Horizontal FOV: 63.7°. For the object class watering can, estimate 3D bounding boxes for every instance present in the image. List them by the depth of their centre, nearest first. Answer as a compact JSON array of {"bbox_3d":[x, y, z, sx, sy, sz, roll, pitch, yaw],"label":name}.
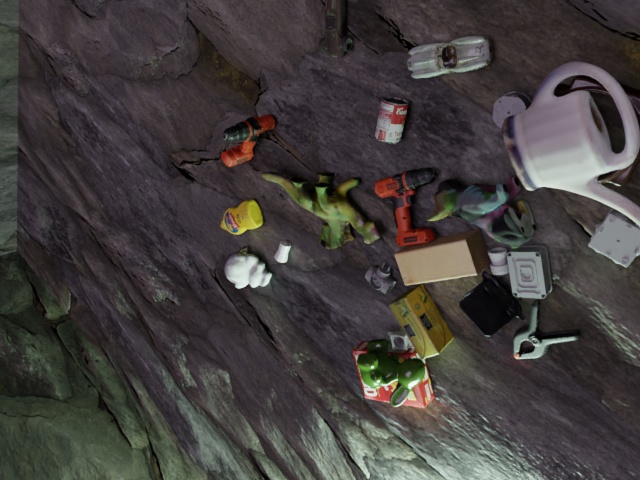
[{"bbox_3d":[0.472,-0.145,0.951,0.222,0.105,0.347,-16,95,43],"label":"watering can"}]

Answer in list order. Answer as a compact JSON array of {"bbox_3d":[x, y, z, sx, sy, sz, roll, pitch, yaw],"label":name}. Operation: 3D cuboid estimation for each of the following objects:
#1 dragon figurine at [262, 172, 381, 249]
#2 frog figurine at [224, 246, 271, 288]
[{"bbox_3d":[0.005,-0.075,1.498,0.412,0.124,0.238,13,123,38],"label":"dragon figurine"},{"bbox_3d":[-0.250,0.113,1.768,0.162,0.122,0.136,45,111,33],"label":"frog figurine"}]
